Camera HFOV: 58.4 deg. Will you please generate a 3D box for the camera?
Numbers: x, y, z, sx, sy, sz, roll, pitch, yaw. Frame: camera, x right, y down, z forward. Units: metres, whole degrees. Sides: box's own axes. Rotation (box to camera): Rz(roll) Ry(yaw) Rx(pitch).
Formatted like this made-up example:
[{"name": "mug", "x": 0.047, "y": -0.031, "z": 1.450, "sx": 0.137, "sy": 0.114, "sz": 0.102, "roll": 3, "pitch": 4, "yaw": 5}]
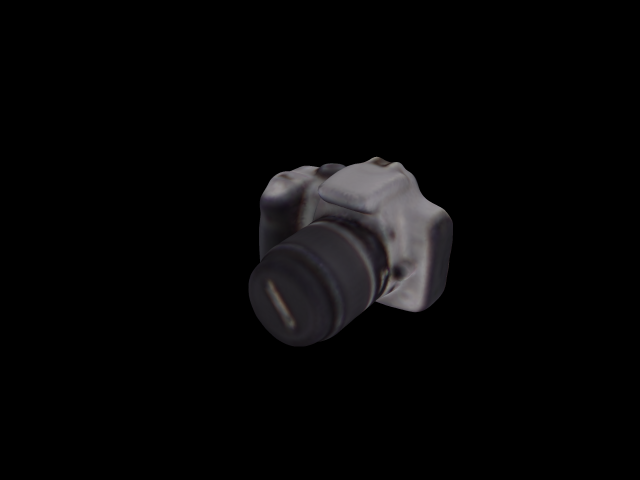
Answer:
[{"name": "camera", "x": 0.004, "y": 0.001, "z": 0.400, "sx": 0.142, "sy": 0.101, "sz": 0.137, "roll": 20, "pitch": 34, "yaw": 31}]
